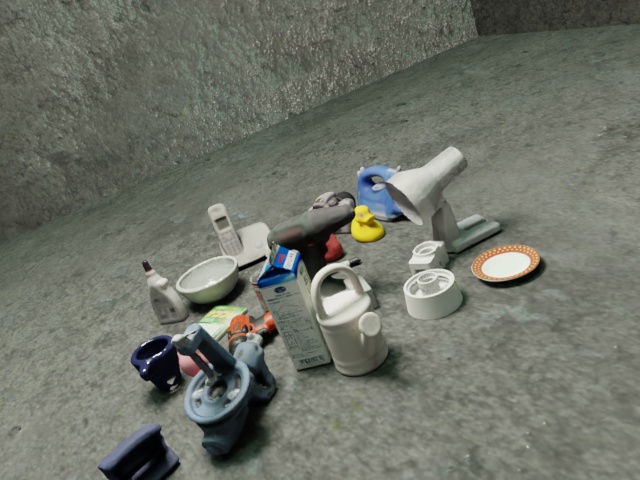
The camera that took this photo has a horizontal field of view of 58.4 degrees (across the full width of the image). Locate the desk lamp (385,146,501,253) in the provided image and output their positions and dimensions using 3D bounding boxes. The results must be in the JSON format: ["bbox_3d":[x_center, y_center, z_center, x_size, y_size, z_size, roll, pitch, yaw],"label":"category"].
[{"bbox_3d":[0.264,-0.082,1.253,0.203,0.214,0.117,-26,24,-12],"label":"desk lamp"}]

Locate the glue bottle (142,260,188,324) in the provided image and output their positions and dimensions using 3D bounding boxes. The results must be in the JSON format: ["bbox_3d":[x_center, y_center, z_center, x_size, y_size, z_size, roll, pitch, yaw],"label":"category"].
[{"bbox_3d":[-0.388,0.124,1.393,0.078,0.173,0.037,-11,25,22],"label":"glue bottle"}]

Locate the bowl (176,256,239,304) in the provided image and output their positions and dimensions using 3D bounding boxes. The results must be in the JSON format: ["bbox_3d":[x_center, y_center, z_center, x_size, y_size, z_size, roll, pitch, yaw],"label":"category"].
[{"bbox_3d":[-0.273,0.112,1.449,0.167,0.075,0.167,-17,23,8],"label":"bowl"}]

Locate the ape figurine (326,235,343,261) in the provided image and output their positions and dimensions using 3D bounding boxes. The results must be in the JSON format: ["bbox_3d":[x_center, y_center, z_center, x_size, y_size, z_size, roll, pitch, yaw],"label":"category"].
[{"bbox_3d":[0.013,0.005,1.425,0.078,0.092,0.075,-35,27,-30],"label":"ape figurine"}]

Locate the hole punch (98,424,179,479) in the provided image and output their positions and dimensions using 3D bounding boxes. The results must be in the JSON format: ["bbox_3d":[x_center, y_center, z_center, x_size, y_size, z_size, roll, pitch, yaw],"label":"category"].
[{"bbox_3d":[-0.305,0.349,0.930,0.100,0.091,0.109,6,35,47],"label":"hole punch"}]

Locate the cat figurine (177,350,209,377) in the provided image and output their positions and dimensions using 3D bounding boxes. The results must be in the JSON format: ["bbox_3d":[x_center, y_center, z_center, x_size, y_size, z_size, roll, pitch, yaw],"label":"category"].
[{"bbox_3d":[-0.218,0.241,1.062,0.067,0.118,0.127,-28,24,-17],"label":"cat figurine"}]

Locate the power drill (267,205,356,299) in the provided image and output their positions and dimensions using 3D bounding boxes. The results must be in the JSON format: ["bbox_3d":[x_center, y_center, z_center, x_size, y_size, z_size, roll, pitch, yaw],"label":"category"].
[{"bbox_3d":[0.002,0.028,1.235,0.228,0.209,0.076,-6,27,31],"label":"power drill"}]

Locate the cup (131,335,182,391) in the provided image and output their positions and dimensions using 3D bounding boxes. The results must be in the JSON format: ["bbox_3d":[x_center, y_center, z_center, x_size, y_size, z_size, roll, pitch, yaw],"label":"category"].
[{"bbox_3d":[-0.318,0.259,1.136,0.091,0.095,0.117,-17,23,8],"label":"cup"}]

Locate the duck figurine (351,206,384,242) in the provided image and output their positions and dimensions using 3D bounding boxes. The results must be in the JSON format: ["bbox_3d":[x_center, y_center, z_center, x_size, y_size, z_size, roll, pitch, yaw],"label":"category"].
[{"bbox_3d":[0.113,-0.049,1.468,0.078,0.086,0.104,-30,25,-20],"label":"duck figurine"}]

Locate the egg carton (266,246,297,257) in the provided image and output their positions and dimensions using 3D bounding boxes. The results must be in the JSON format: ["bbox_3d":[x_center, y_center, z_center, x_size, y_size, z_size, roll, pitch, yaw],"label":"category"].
[{"bbox_3d":[-0.066,0.019,1.490,0.150,0.069,0.107,-27,24,-15],"label":"egg carton"}]

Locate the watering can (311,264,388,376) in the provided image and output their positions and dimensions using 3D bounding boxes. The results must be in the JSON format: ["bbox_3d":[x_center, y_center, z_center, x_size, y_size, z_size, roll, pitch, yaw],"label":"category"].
[{"bbox_3d":[0.050,0.130,0.986,0.172,0.194,0.101,2,32,42],"label":"watering can"}]

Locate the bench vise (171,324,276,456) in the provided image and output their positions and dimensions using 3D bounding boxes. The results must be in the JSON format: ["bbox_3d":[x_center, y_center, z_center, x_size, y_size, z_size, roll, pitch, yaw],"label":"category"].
[{"bbox_3d":[-0.170,0.212,0.955,0.121,0.220,0.207,-16,24,11],"label":"bench vise"}]

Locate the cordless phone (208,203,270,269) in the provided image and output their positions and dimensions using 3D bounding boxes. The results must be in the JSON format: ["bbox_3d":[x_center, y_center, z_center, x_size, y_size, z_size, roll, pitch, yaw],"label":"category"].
[{"bbox_3d":[-0.216,-0.026,1.565,0.148,0.185,0.094,-25,24,-11],"label":"cordless phone"}]

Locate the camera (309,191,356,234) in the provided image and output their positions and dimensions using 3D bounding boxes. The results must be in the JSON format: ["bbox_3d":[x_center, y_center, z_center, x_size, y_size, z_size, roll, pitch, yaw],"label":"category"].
[{"bbox_3d":[0.052,-0.090,1.591,0.142,0.101,0.137,-1,30,39],"label":"camera"}]

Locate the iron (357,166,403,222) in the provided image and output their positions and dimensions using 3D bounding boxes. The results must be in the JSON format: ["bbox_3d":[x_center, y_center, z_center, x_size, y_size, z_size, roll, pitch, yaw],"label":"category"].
[{"bbox_3d":[0.163,-0.145,1.568,0.119,0.142,0.257,-32,26,-25],"label":"iron"}]
